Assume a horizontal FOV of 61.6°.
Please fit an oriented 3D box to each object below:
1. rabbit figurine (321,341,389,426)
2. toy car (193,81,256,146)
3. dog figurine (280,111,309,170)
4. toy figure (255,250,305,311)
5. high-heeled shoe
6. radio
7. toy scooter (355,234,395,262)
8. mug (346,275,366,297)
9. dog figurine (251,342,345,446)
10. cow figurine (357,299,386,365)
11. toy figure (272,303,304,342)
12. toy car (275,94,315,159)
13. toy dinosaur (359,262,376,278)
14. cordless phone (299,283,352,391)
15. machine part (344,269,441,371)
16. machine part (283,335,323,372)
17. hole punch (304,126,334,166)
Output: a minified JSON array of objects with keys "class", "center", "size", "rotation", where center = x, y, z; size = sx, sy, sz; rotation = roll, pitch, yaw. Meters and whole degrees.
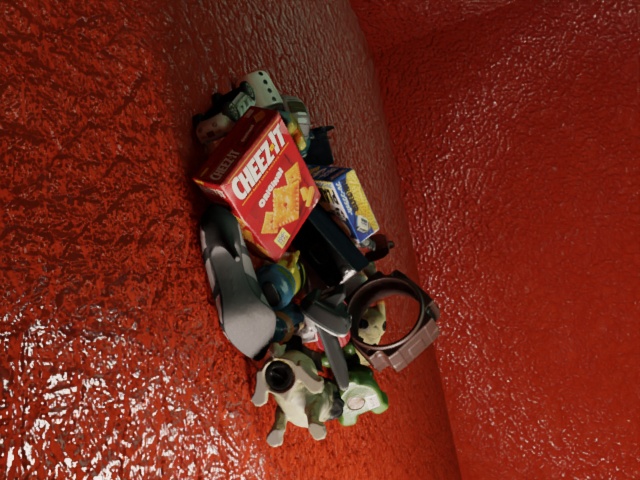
[{"class":"rabbit figurine","center":[0.059,0.305,1.217],"size":[0.159,0.121,0.170],"rotation":[59,4,-26]},{"class":"toy car","center":[-0.165,-0.227,0.953],"size":[0.202,0.074,0.056],"rotation":[-77,145,-57]},{"class":"dog figurine","center":[-0.109,-0.174,1.035],"size":[0.219,0.109,0.191],"rotation":[-2,82,-70]},{"class":"toy figure","center":[-0.078,0.080,0.967],"size":[0.180,0.082,0.089],"rotation":[-67,150,-71]},{"class":"high-heeled shoe","center":[-0.138,0.068,0.852],"size":[0.145,0.086,0.248],"rotation":[47,-32,50]},{"class":"radio","center":[-0.002,-0.003,1.143],"size":[0.229,0.073,0.131],"rotation":[48,19,2]},{"class":"toy scooter","center":[0.106,0.020,1.305],"size":[0.183,0.135,0.075],"rotation":[20,58,-68]},{"class":"mug","center":[0.063,0.114,1.345],"size":[0.081,0.107,0.109],"rotation":[7,72,-74]},{"class":"dog figurine","center":[-0.028,0.246,0.924],"size":[0.190,0.121,0.172],"rotation":[-7,94,-75]},{"class":"cow figurine","center":[0.123,0.249,1.383],"size":[0.194,0.085,0.127],"rotation":[103,-11,-54]},{"class":"toy figure","center":[-0.068,0.151,0.963],"size":[0.154,0.064,0.057],"rotation":[-23,110,-74]},{"class":"toy car","center":[-0.068,-0.263,1.196],"size":[0.109,0.103,0.161],"rotation":[-4,74,-33]},{"class":"toy dinosaur","center":[0.112,0.066,1.559],"size":[0.199,0.105,0.470],"rotation":[-91,164,-47]},{"class":"cordless phone","center":[0.029,0.185,1.034],"size":[0.146,0.089,0.184],"rotation":[-48,122,-84]},{"class":"machine part","center":[0.156,0.180,1.231],"size":[0.202,0.201,0.087],"rotation":[44,-9,43]},{"class":"machine part","center":[-0.036,0.228,1.049],"size":[0.138,0.039,0.084],"rotation":[42,31,-59]},{"class":"hole punch","center":[-0.027,-0.220,1.312],"size":[0.116,0.142,0.092],"rotation":[-18,97,-85]}]
